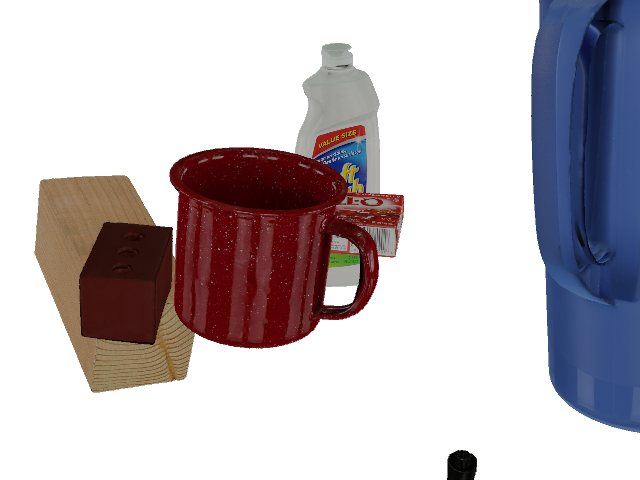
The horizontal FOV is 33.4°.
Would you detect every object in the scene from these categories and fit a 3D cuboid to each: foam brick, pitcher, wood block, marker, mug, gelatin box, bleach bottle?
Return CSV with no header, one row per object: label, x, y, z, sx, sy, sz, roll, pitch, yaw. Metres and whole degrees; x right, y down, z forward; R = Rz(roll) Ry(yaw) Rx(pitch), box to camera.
foam brick,-0.135,0.029,0.751,0.053,0.051,0.078,5,30,-1
pitcher,0.165,-0.027,0.530,0.149,0.243,0.145,-3,21,0
wood block,-0.192,0.032,0.980,0.090,0.091,0.206,-5,36,-28
marker,0.088,0.182,0.699,0.020,0.121,0.020,1,36,-1
mug,-0.024,0.007,0.564,0.117,0.081,0.093,15,25,17
gelatin box,0.022,-0.016,0.875,0.089,0.030,0.073,4,23,7
bleach bottle,0.010,-0.077,1.100,0.102,0.251,0.068,-1,25,2
